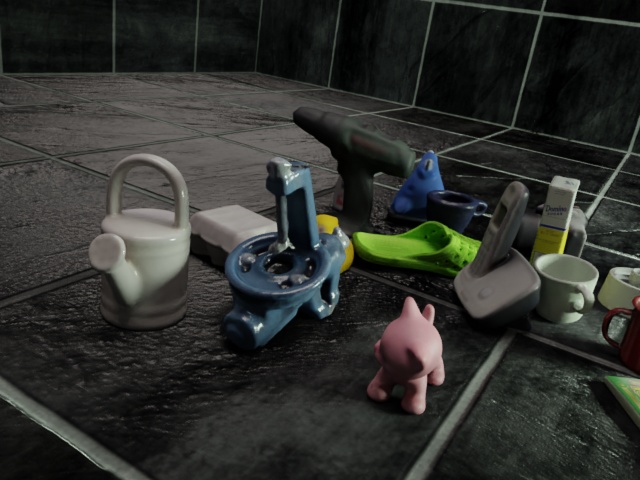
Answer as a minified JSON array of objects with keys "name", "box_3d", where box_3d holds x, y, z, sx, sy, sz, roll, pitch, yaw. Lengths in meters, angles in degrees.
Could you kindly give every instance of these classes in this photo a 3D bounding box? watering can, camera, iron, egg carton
[{"name":"watering can","box_3d":[-0.198,0.000,0.653,0.101,0.194,0.172,3,22,-13]},{"name":"camera","box_3d":[0.422,-0.027,1.087,0.136,0.101,0.143,10,21,4]},{"name":"iron","box_3d":[0.219,-0.123,1.199,0.118,0.141,0.258,11,21,7]},{"name":"egg carton","box_3d":[-0.124,-0.001,0.856,0.149,0.069,0.107,24,26,34]}]

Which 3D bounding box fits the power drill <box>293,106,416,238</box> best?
[{"name":"power drill","box_3d":[0.048,-0.118,1.027,0.229,0.208,0.076,13,22,11]}]

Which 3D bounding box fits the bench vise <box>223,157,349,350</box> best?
[{"name":"bench vise","box_3d":[-0.036,-0.001,0.681,0.121,0.220,0.208,13,22,12]}]

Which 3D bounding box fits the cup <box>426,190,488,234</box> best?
[{"name":"cup","box_3d":[0.244,-0.035,1.048,0.118,0.095,0.091,2,22,-16]}]

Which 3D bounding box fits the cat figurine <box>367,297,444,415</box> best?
[{"name":"cat figurine","box_3d":[0.096,0.110,0.591,0.067,0.118,0.128,17,23,21]}]

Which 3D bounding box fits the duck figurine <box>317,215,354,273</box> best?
[{"name":"duck figurine","box_3d":[0.008,0.003,0.873,0.105,0.086,0.077,-7,26,-34]}]

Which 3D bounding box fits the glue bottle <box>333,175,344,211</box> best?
[{"name":"glue bottle","box_3d":[0.071,-0.134,1.125,0.077,0.173,0.037,23,26,34]}]

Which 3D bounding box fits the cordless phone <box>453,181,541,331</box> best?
[{"name":"cordless phone","box_3d":[0.256,0.019,0.790,0.094,0.185,0.147,6,21,-7]}]
